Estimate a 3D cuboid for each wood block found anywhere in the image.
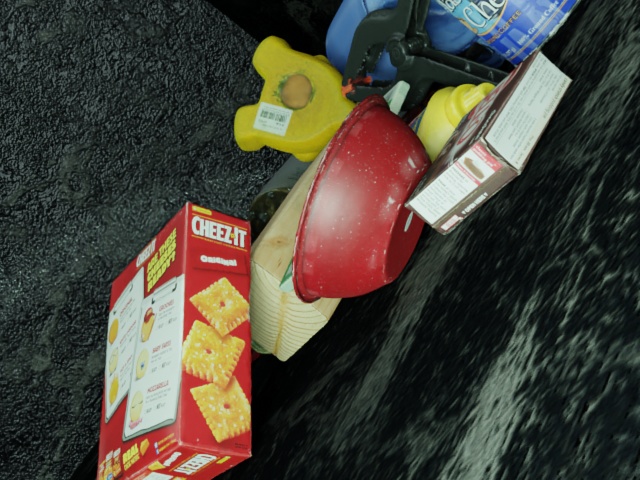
[{"bbox_3d":[-0.006,0.002,1.018,0.091,0.090,0.205,-47,8,46],"label":"wood block"}]

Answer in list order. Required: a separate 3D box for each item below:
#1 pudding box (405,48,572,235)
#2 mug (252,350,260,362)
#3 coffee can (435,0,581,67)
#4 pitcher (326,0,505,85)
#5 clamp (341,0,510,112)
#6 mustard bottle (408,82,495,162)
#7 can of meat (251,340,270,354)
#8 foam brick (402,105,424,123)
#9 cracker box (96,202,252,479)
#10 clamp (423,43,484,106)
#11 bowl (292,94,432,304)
[{"bbox_3d":[0.114,-0.066,0.720,0.090,0.039,0.113,-45,9,50],"label":"pudding box"},{"bbox_3d":[-0.119,0.132,1.188,0.082,0.093,0.117,-54,39,39],"label":"mug"},{"bbox_3d":[0.155,-0.237,0.952,0.103,0.140,0.103,-51,5,6],"label":"coffee can"},{"bbox_3d":[0.089,-0.222,1.116,0.145,0.149,0.243,-17,0,-11],"label":"pitcher"},{"bbox_3d":[0.079,-0.180,0.937,0.036,0.164,0.210,-23,5,-33],"label":"clamp"},{"bbox_3d":[0.088,-0.072,0.874,0.096,0.058,0.192,-59,9,-34],"label":"mustard bottle"},{"bbox_3d":[-0.078,0.069,1.116,0.057,0.102,0.084,-53,3,-2],"label":"can of meat"},{"bbox_3d":[0.082,-0.078,0.998,0.078,0.053,0.051,-48,6,34],"label":"foam brick"},{"bbox_3d":[-0.122,0.102,0.906,0.164,0.072,0.213,-40,43,46],"label":"cracker box"},{"bbox_3d":[0.176,-0.217,1.196,0.171,0.039,0.120,-62,8,-16],"label":"clamp"},{"bbox_3d":[0.040,-0.021,0.769,0.162,0.055,0.162,-55,-23,-37],"label":"bowl"}]
